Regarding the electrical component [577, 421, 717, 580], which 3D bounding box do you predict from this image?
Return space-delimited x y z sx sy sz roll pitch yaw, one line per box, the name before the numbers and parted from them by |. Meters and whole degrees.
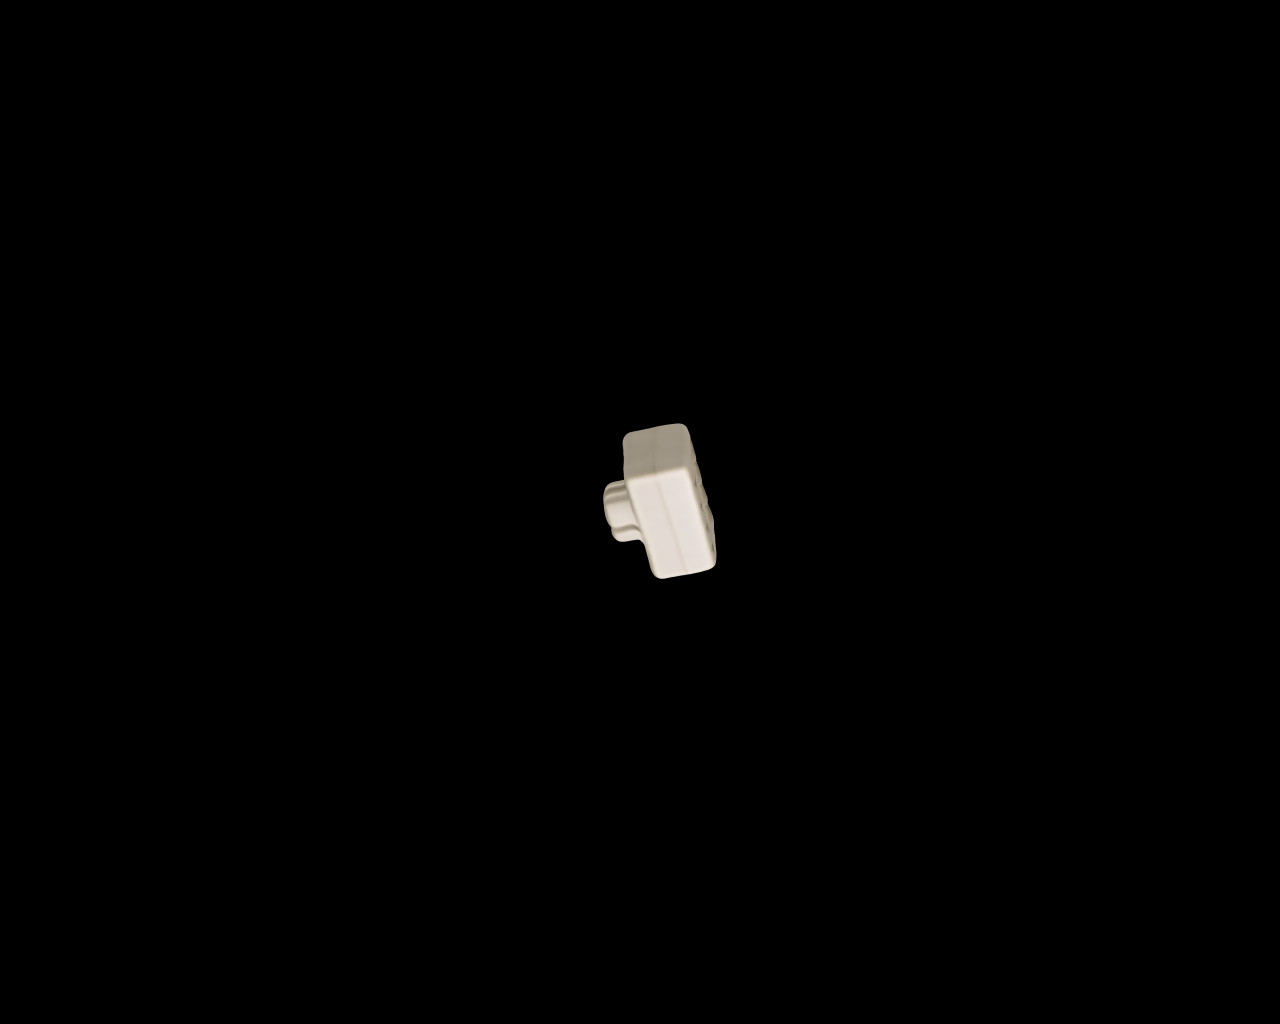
electrical component | 0.001 -0.003 0.650 0.076 0.083 0.047 -11 39 9
